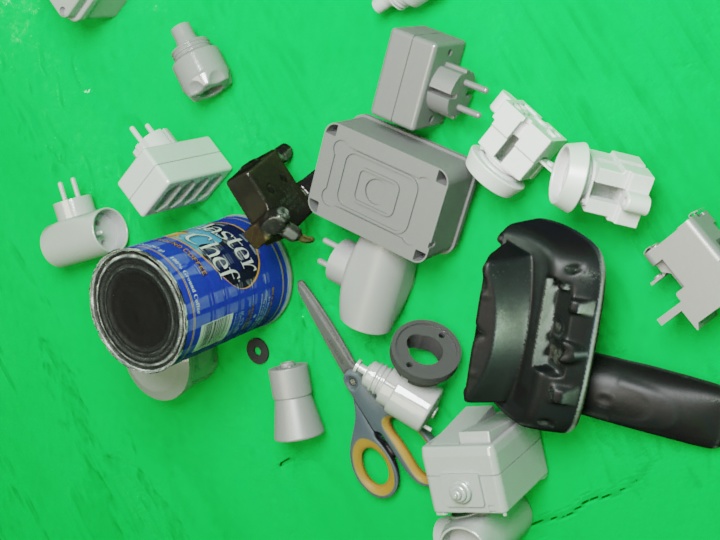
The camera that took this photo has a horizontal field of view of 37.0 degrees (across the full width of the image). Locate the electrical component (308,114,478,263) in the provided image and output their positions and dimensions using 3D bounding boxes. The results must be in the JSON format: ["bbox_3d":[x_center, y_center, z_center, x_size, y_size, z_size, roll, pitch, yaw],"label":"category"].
[{"bbox_3d":[0.026,-0.064,0.815,0.113,0.057,0.078,27,116,25],"label":"electrical component"}]

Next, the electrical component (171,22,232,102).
[{"bbox_3d":[-0.137,-0.176,0.900,0.043,0.043,0.062,-30,84,35],"label":"electrical component"}]

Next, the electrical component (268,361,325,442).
[{"bbox_3d":[-0.057,0.111,0.928,0.044,0.044,0.065,-7,94,34],"label":"electrical component"}]

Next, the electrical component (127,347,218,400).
[{"bbox_3d":[-0.174,0.075,0.988,0.080,0.051,0.080,10,108,31],"label":"electrical component"}]

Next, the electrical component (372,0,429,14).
[{"bbox_3d":[0.034,-0.207,0.784,0.061,0.035,0.035,-25,88,38],"label":"electrical component"}]

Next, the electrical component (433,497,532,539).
[{"bbox_3d":[0.084,0.207,0.839,0.079,0.077,0.044,-23,90,36],"label":"electrical component"}]

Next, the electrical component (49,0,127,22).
[{"bbox_3d":[-0.227,-0.276,0.922,0.113,0.057,0.078,-41,79,34],"label":"electrical component"}]

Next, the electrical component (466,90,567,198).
[{"bbox_3d":[0.108,-0.085,0.763,0.066,0.048,0.055,45,115,15],"label":"electrical component"}]

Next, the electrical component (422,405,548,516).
[{"bbox_3d":[0.091,0.142,0.805,0.062,0.096,0.061,-8,99,34],"label":"electrical component"}]

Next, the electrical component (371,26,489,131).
[{"bbox_3d":[0.058,-0.133,0.781,0.077,0.047,0.065,27,116,25],"label":"electrical component"}]

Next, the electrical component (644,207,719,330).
[{"bbox_3d":[0.226,-0.002,0.710,0.081,0.042,0.063,-44,76,33],"label":"electrical component"}]

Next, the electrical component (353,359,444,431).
[{"bbox_3d":[0.030,0.096,0.860,0.078,0.040,0.040,30,118,10],"label":"electrical component"}]

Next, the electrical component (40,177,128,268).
[{"bbox_3d":[-0.267,-0.048,1.019,0.077,0.044,0.079,-13,96,35],"label":"electrical component"}]

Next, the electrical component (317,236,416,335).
[{"bbox_3d":[0.000,0.000,0.857,0.079,0.044,0.077,28,117,25],"label":"electrical component"}]

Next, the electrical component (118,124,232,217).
[{"bbox_3d":[-0.168,-0.095,0.917,0.075,0.083,0.047,52,124,10],"label":"electrical component"}]

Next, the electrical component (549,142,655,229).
[{"bbox_3d":[0.160,-0.058,0.722,0.055,0.066,0.048,13,114,-6],"label":"electrical component"}]
